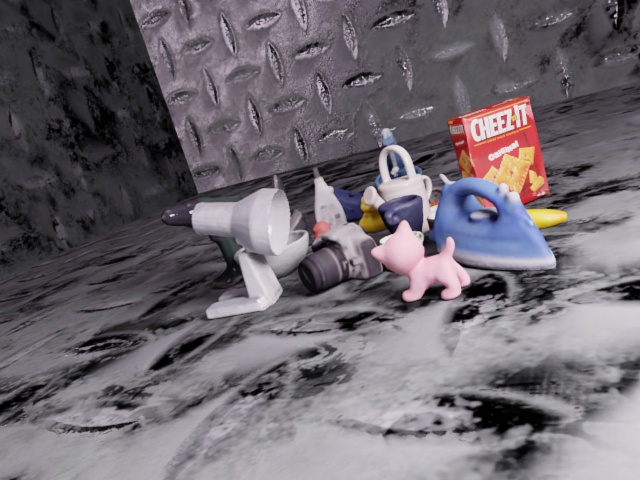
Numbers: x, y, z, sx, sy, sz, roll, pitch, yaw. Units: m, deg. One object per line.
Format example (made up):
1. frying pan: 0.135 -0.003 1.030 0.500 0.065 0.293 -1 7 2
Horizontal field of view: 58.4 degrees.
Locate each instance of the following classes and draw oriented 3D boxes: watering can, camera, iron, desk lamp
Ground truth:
1. watering can: 0.171 -0.107 1.229 0.100 0.194 0.173 -8 16 36
2. camera: 0.019 0.032 1.053 0.137 0.101 0.142 -24 14 -28
3. iron: 0.273 -0.039 0.926 0.119 0.141 0.257 -21 13 -18
4. desk lamp: -0.138 0.020 1.052 0.202 0.214 0.118 -13 14 19

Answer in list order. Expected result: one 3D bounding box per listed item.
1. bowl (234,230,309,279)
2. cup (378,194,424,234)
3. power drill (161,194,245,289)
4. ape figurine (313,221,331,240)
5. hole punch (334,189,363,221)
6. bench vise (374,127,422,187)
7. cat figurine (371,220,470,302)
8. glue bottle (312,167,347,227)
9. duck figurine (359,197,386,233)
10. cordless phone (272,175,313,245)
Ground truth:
1. bowl: -0.095 0.040 1.230 0.167 0.075 0.167 -16 13 4
2. cup: 0.165 -0.031 1.140 0.091 0.095 0.118 -9 15 32
3. power drill: -0.228 -0.003 1.283 0.075 0.208 0.230 -5 18 43
4. ape figurine: 0.011 0.004 1.202 0.076 0.092 0.078 -17 13 1
5. hole punch: 0.084 -0.103 1.566 0.101 0.091 0.109 -13 13 18
6. bench vise: 0.184 -0.178 1.462 0.121 0.220 0.207 -19 13 -7
7. cat figurine: 0.147 0.028 0.860 0.127 0.118 0.067 -9 15 33
8. glue bottle: 0.012 -0.106 1.484 0.078 0.173 0.037 -17 13 1
9. duck figurine: 0.125 -0.070 1.383 0.077 0.086 0.104 -18 13 -4
10. cordless phone: -0.089 -0.069 1.432 0.094 0.185 0.147 -20 13 -11
